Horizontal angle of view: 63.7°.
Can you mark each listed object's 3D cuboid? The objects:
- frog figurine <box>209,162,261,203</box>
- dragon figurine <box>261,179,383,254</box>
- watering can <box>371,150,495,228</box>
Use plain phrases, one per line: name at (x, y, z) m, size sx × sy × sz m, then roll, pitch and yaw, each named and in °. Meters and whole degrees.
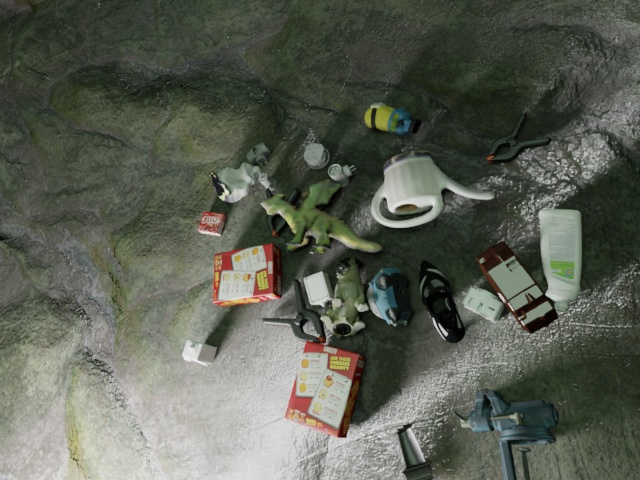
frog figurine at (-0.282, -0.206, 1.777) m, size 0.161 × 0.120 × 0.139 m, roll -28°, pitch 43°, yaw -29°
dragon figurine at (0.005, -0.079, 1.563) m, size 0.410 × 0.120 × 0.246 m, roll 2°, pitch 70°, yaw 21°
watering can at (0.304, -0.155, 1.465) m, size 0.346 × 0.102 × 0.229 m, roll -15°, pitch 64°, yaw 22°
